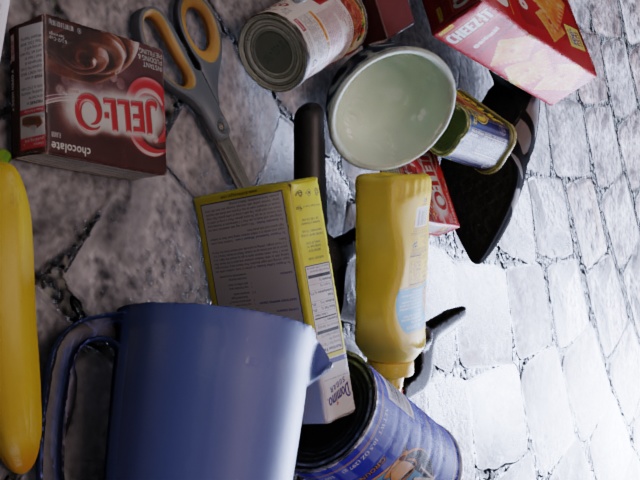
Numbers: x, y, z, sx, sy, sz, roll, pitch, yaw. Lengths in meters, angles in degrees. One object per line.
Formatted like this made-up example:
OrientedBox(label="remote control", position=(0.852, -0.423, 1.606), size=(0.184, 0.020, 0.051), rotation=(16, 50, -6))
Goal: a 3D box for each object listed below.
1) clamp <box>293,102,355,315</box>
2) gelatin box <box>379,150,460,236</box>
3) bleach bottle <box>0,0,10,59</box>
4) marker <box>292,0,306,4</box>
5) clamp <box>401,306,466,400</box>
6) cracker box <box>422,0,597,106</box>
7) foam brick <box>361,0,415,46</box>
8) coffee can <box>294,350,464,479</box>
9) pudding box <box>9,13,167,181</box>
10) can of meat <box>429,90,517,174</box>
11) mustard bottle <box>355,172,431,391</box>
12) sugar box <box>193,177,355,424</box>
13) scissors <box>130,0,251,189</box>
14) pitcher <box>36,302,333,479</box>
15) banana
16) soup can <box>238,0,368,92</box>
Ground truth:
OrientedBox(label="clamp", position=(-0.006, 0.001, 0.883), size=(0.164, 0.036, 0.209), rotation=(59, 41, -35))
OrientedBox(label="gelatin box", position=(0.093, -0.051, 1.020), size=(0.073, 0.030, 0.089), rotation=(7, 63, -52))
OrientedBox(label="bleach bottle", position=(-0.228, -0.071, 0.576), size=(0.102, 0.068, 0.251), rotation=(23, 67, -52))
OrientedBox(label="marker", position=(-0.043, -0.213, 0.741), size=(0.121, 0.020, 0.020), rotation=(48, 48, -39))
OrientedBox(label="clamp", position=(0.080, 0.077, 0.988), size=(0.120, 0.039, 0.171), rotation=(53, 40, -18))
OrientedBox(label="cracker box", position=(0.187, -0.253, 1.115), size=(0.213, 0.072, 0.164), rotation=(20, 48, -44))
OrientedBox(label="foam brick", position=(0.033, -0.201, 0.945), size=(0.052, 0.078, 0.051), rotation=(-40, 117, -49))
OrientedBox(label="coffee can", position=(0.038, 0.165, 0.856), size=(0.140, 0.103, 0.102), rotation=(43, 51, -40))
OrientedBox(label="pudding box", position=(-0.151, -0.090, 0.704), size=(0.113, 0.039, 0.090), rotation=(6, 78, -54))
OrientedBox(label="can of meat", position=(0.127, -0.114, 1.040), size=(0.083, 0.102, 0.057), rotation=(10, 116, -49))
OrientedBox(label="mustard bottle", position=(0.061, 0.039, 0.903), size=(0.096, 0.058, 0.191), rotation=(-12, 104, -68))
OrientedBox(label="sugar box", position=(-0.034, 0.047, 0.791), size=(0.048, 0.094, 0.176), rotation=(-15, 96, -54))
OrientedBox(label="scissors", position=(-0.077, -0.105, 0.828), size=(0.201, 0.016, 0.096), rotation=(55, 44, -32))
OrientedBox(label="pitcher", position=(-0.090, 0.163, 0.678), size=(0.144, 0.149, 0.243), rotation=(36, 57, -63))
OrientedBox(label="banana", position=(-0.180, 0.039, 0.620), size=(0.069, 0.037, 0.198), rotation=(62, 25, -85))
OrientedBox(label="soup can", position=(-0.013, -0.169, 0.884), size=(0.102, 0.069, 0.068), rotation=(-41, 116, -48))
